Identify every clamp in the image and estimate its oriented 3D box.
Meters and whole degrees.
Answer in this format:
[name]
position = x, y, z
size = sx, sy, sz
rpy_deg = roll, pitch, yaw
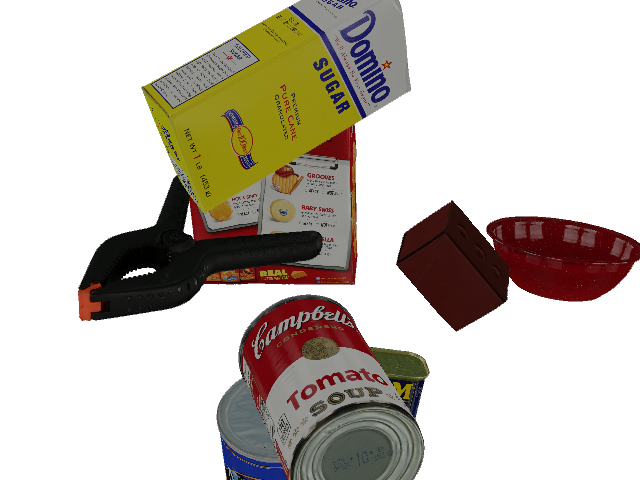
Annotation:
[clamp]
position = -0.125, 0.005, 0.891
size = 0.165, 0.036, 0.209
rpy_deg = 30, 41, 35

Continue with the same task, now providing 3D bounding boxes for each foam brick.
[foam brick]
position = 0.105, 0.021, 0.835
size = 0.051, 0.078, 0.053
rpy_deg = -34, 17, 27

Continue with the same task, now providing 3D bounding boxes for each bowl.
[bowl]
position = 0.249, 0.022, 1.107
size = 0.162, 0.055, 0.162
rpy_deg = 5, 17, -2

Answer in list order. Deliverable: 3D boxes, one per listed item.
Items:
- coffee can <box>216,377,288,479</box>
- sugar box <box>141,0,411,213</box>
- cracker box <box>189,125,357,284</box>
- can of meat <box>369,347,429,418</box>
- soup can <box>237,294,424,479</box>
[coffee can]
position = -0.030, 0.193, 0.901
size = 0.103, 0.140, 0.103
rpy_deg = -2, 36, 1
[sugar box]
position = -0.023, -0.101, 0.711
size = 0.176, 0.093, 0.048
rpy_deg = -30, 52, -13
[cracker box]
position = -0.047, -0.061, 1.066
size = 0.164, 0.214, 0.072
rpy_deg = 0, 30, 5
[can of meat]
position = 0.055, 0.162, 1.122
size = 0.102, 0.084, 0.057
rpy_deg = 8, 21, -8
[soup can]
position = 0.003, 0.082, 0.537
size = 0.068, 0.068, 0.102
rpy_deg = 0, 27, -19
